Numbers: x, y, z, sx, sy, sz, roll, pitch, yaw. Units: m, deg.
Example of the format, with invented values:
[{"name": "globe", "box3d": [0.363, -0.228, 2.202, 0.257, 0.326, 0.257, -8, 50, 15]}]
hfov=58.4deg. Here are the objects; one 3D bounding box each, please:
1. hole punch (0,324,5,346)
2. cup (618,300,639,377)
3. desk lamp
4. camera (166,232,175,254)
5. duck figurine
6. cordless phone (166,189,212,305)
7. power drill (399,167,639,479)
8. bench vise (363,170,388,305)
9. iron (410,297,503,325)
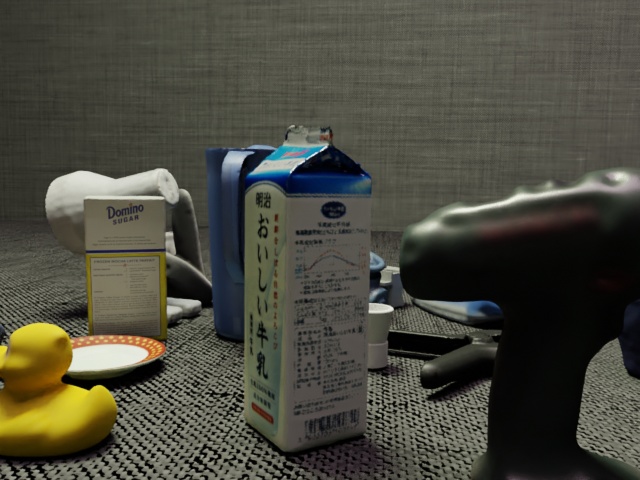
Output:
[{"name": "hole punch", "box3d": [-0.352, 0.091, 0.515, 0.109, 0.091, 0.101, 0, 5, -12]}, {"name": "cup", "box3d": [0.356, 0.098, 0.589, 0.092, 0.095, 0.117, 0, 5, -18]}, {"name": "desk lamp", "box3d": [-0.279, 0.004, 0.826, 0.203, 0.213, 0.118, 3, 5, 14]}, {"name": "camera", "box3d": [-0.326, 0.036, 1.093, 0.142, 0.101, 0.137, 5, 6, 35]}, {"name": "duck figurine", "box3d": [-0.201, 0.105, 0.421, 0.104, 0.086, 0.078, 2, 5, 13]}, {"name": "cordless phone", "box3d": [-0.228, 0.010, 0.934, 0.094, 0.185, 0.147, -2, 6, -34]}, {"name": "power drill", "box3d": [0.162, 0.058, 0.347, 0.229, 0.208, 0.076, 3, 5, 16]}, {"name": "bench vise", "box3d": [0.004, 0.004, 0.858, 0.207, 0.220, 0.122, 3, 5, 20]}, {"name": "iron", "box3d": [0.225, 0.045, 0.895, 0.119, 0.141, 0.257, -2, 6, -30]}]
